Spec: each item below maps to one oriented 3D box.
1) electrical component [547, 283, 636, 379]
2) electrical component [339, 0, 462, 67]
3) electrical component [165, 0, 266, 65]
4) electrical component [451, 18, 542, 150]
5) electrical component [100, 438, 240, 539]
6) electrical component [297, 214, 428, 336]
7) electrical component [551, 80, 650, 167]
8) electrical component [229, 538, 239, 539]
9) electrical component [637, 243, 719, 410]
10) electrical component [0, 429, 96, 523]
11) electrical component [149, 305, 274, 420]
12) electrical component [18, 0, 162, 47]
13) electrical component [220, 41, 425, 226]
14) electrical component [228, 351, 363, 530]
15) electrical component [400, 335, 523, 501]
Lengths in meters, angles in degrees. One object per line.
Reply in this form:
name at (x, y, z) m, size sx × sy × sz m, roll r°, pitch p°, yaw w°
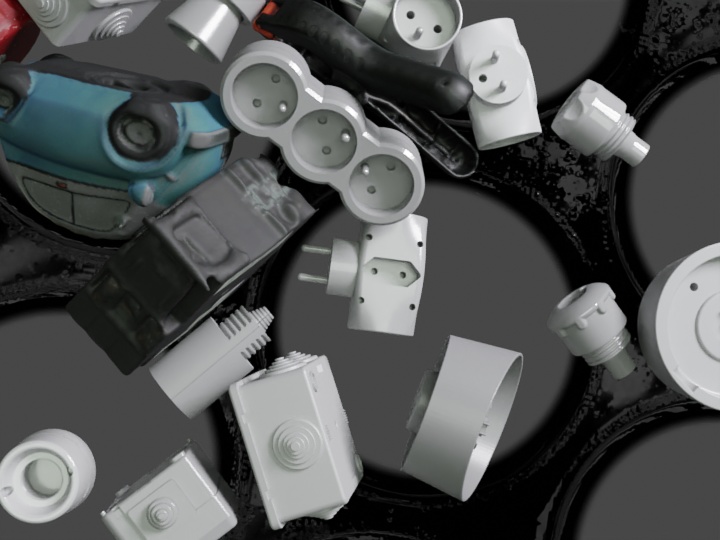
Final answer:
electrical component at (0.157, 0.043, 0.707) m, size 0.048 × 0.048 × 0.062 m, roll -38°, pitch 97°, yaw -6°
electrical component at (0.022, -0.160, 0.688) m, size 0.079 × 0.077 × 0.043 m, roll 27°, pitch 85°, yaw -3°
electrical component at (-0.092, -0.168, 0.696) m, size 0.045 × 0.045 × 0.055 m, roll 37°, pitch 84°, yaw -2°
electrical component at (0.089, -0.122, 0.691) m, size 0.044 × 0.079 × 0.077 m, roll -14°, pitch 88°, yaw 4°
electrical component at (-0.111, 0.148, 0.651) m, size 0.062 × 0.096 × 0.061 m, roll -37°, pitch 91°, yaw -6°
electrical component at (0.000, 0.000, 0.695) m, size 0.079 × 0.043 × 0.077 m, roll 8°, pitch 86°, yaw -4°
electrical component at (0.163, -0.093, 0.714) m, size 0.062 × 0.043 × 0.043 m, roll 36°, pitch 85°, yaw -3°
electrical component at (-0.073, 0.213, 0.672) m, size 0.062 × 0.061 × 0.096 m, roll 34°, pitch 77°, yaw -2°
electrical component at (0.235, 0.037, 0.704) m, size 0.108 × 0.060 × 0.108 m, roll 0°, pitch 87°, yaw -5°
electrical component at (-0.196, 0.129, 0.670) m, size 0.055 × 0.047 × 0.055 m, roll 0°, pitch 87°, yaw -5°
electrical component at (-0.089, 0.053, 0.685) m, size 0.081 × 0.043 × 0.043 m, roll -40°, pitch 91°, yaw -6°
electrical component at (-0.176, -0.188, 0.665) m, size 0.048 × 0.100 × 0.099 m, roll -38°, pitch 90°, yaw 29°
electrical component at (-0.021, -0.088, 0.663) m, size 0.138 × 0.073 × 0.052 m, roll 36°, pitch 107°, yaw -13°
electrical component at (-0.036, 0.101, 0.660) m, size 0.048 × 0.100 × 0.099 m, roll -18°, pitch 88°, yaw 7°
electrical component at (0.065, 0.091, 0.671) m, size 0.064 × 0.099 × 0.099 m, roll 20°, pitch 85°, yaw 3°
